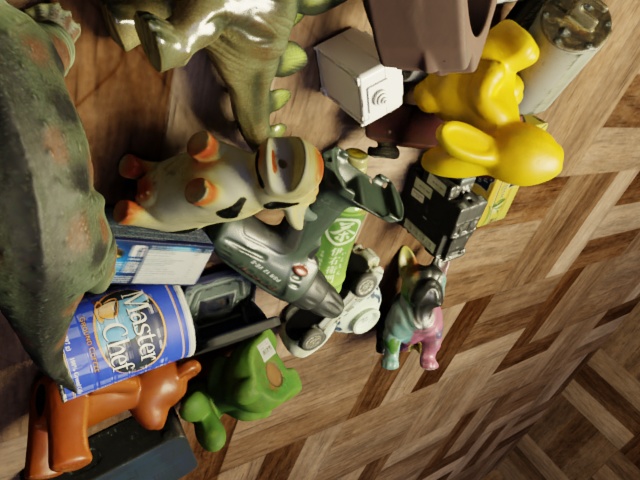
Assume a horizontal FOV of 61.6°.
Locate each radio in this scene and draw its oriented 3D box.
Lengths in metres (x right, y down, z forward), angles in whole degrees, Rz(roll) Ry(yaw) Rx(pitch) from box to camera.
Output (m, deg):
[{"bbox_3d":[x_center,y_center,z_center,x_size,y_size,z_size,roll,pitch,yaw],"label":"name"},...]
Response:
[{"bbox_3d":[-0.304,0.339,0.790,0.229,0.073,0.131,-23,140,-25],"label":"radio"}]

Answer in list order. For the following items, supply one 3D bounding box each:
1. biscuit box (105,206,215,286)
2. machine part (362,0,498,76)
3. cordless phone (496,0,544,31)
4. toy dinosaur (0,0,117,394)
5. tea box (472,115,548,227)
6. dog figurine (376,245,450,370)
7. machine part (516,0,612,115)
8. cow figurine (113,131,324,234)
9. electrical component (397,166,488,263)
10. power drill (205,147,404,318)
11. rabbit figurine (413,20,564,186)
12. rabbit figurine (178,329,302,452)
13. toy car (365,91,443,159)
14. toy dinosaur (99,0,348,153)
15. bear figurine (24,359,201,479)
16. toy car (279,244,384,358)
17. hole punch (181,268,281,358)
[{"bbox_3d":[-0.210,0.004,0.534,0.202,0.063,0.059,7,123,-45],"label":"biscuit box"},{"bbox_3d":[0.100,-0.260,0.451,0.201,0.087,0.201,62,44,-54],"label":"machine part"},{"bbox_3d":[0.210,-0.263,0.641,0.146,0.089,0.184,-20,158,-27],"label":"cordless phone"},{"bbox_3d":[-0.196,-0.041,0.344,0.131,0.192,0.404,-15,108,-15],"label":"toy dinosaur"},{"bbox_3d":[0.251,-0.117,0.802,0.068,0.098,0.169,-15,134,-31],"label":"tea box"},{"bbox_3d":[0.168,0.112,0.959,0.108,0.191,0.219,6,103,-2],"label":"dog figurine"},{"bbox_3d":[0.273,-0.217,0.644,0.079,0.079,0.243,-40,170,-2],"label":"machine part"},{"bbox_3d":[-0.084,-0.050,0.513,0.195,0.085,0.127,-11,166,29],"label":"cow figurine"},{"bbox_3d":[0.178,-0.051,0.788,0.058,0.115,0.134,-20,141,-30],"label":"electrical component"},{"bbox_3d":[-0.001,-0.002,0.637,0.232,0.086,0.207,30,131,-29],"label":"power drill"},{"bbox_3d":[0.192,-0.131,0.595,0.162,0.173,0.121,-27,165,-13],"label":"rabbit figurine"},{"bbox_3d":[-0.133,0.228,0.773,0.170,0.121,0.159,-30,-170,23],"label":"rabbit figurine"},{"bbox_3d":[0.125,-0.143,0.684,0.202,0.053,0.089,-4,102,-39],"label":"toy car"},{"bbox_3d":[-0.065,-0.203,0.421,0.198,0.105,0.470,-29,151,-23],"label":"toy dinosaur"},{"bbox_3d":[-0.248,0.212,0.668,0.120,0.132,0.195,-29,151,37],"label":"bear figurine"},{"bbox_3d":[0.016,0.093,0.823,0.201,0.074,0.056,-47,140,8],"label":"toy car"},{"bbox_3d":[-0.128,0.095,0.701,0.142,0.092,0.116,-17,168,-34],"label":"hole punch"}]
